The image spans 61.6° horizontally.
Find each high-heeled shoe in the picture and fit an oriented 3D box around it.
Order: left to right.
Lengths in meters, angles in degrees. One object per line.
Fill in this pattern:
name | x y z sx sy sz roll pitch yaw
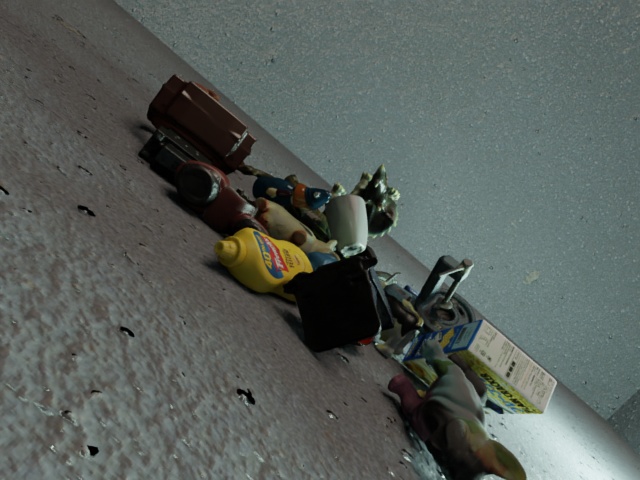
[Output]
high-heeled shoe | 0.123 0.057 1.334 0.145 0.086 0.249 22 2 -23

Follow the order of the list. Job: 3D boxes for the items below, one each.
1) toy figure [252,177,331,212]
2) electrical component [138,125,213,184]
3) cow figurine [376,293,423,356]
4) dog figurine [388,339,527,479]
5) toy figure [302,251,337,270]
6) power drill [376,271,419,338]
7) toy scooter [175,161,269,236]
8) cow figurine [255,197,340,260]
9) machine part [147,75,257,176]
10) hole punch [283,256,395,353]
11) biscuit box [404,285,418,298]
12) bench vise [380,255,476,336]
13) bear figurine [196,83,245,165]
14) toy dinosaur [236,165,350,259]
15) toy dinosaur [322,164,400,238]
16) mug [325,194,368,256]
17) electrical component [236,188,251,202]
toy figure | -0.052 -0.087 1.031 0.155 0.057 0.064 13 41 18
electrical component | -0.248 -0.142 0.936 0.115 0.058 0.134 35 10 -19
cow figurine | 0.110 0.126 0.991 0.068 0.098 0.167 18 24 -51
dog figurine | 0.191 0.255 0.717 0.191 0.108 0.219 37 14 -35
toy figure | 0.018 0.076 0.924 0.180 0.089 0.082 26 27 -28
power drill | 0.193 0.148 1.272 0.207 0.086 0.232 50 15 29
toy scooter | -0.153 -0.059 0.881 0.184 0.075 0.135 43 8 -6
cow figurine | -0.044 0.005 0.997 0.195 0.085 0.127 38 10 10
machine part | -0.237 -0.216 1.057 0.201 0.087 0.201 36 -11 -18
hole punch | 0.035 0.089 0.747 0.092 0.142 0.116 19 54 -64
biscuit box | 0.285 0.206 1.410 0.202 0.063 0.059 41 8 -2
bench vise | 0.211 0.109 1.015 0.129 0.240 0.224 -24 57 -36
bear figurine | -0.250 -0.273 1.319 0.196 0.132 0.120 36 9 7
toy dinosaur | -0.002 -0.003 1.157 0.471 0.105 0.198 40 17 -7
toy dinosaur | 0.063 -0.058 1.360 0.131 0.405 0.192 46 49 -14
mug | 0.060 -0.020 1.077 0.109 0.081 0.107 42 37 -54
electrical component | -0.169 -0.078 0.986 0.078 0.045 0.102 43 10 7
